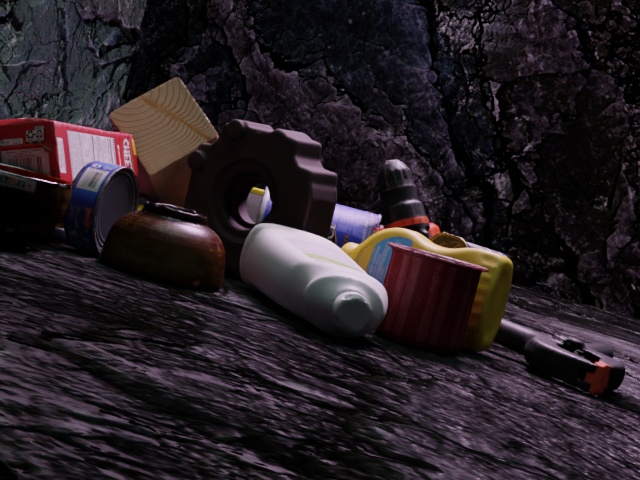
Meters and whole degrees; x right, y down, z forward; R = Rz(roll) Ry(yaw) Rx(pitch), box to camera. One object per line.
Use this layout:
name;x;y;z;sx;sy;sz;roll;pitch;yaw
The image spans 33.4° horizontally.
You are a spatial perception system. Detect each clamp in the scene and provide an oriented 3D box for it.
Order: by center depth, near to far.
clamp;0.242;0.112;1.026;0.164;0.036;0.210;14;5;-13

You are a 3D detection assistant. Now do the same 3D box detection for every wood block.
wood block;-0.170;-0.090;1.253;0.091;0.090;0.206;55;-12;16

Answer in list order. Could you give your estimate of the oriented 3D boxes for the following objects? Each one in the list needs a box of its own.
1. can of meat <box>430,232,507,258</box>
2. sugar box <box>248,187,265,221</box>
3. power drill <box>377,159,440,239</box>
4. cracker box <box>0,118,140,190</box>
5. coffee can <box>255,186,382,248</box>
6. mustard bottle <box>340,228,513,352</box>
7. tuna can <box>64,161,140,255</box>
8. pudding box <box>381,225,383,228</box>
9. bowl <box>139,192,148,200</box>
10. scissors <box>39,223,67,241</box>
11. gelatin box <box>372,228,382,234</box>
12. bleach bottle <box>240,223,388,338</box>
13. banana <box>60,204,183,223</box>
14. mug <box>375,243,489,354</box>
can of meat;0.152;0.051;1.143;0.083;0.102;0.058;16;2;-41
sugar box;-0.103;-0.030;1.523;0.176;0.093;0.048;17;2;29
power drill;0.114;0.005;1.281;0.057;0.184;0.187;-13;-9;12
cracker box;-0.292;-0.074;1.052;0.164;0.072;0.213;-4;2;10
coffee can;-0.008;0.002;1.255;0.140;0.103;0.103;15;2;-2
mustard bottle;0.088;0.040;1.053;0.192;0.096;0.058;16;2;30
tuna can;-0.201;-0.029;0.984;0.034;0.086;0.086;14;2;14
pudding box;0.065;0.023;1.366;0.039;0.090;0.113;17;2;11
bowl;-0.286;-0.048;1.244;0.162;0.055;0.162;15;2;-1
scissors;-0.314;-0.023;0.985;0.201;0.016;0.096;13;2;-41
gelatin box;0.084;0.037;1.154;0.073;0.089;0.030;13;3;-25
bleach bottle;-0.005;0.039;0.937;0.102;0.068;0.251;14;5;-12
banana;-0.213;-0.025;1.153;0.197;0.037;0.070;4;22;-29
mug;0.090;0.051;0.968;0.093;0.081;0.117;13;3;-30
